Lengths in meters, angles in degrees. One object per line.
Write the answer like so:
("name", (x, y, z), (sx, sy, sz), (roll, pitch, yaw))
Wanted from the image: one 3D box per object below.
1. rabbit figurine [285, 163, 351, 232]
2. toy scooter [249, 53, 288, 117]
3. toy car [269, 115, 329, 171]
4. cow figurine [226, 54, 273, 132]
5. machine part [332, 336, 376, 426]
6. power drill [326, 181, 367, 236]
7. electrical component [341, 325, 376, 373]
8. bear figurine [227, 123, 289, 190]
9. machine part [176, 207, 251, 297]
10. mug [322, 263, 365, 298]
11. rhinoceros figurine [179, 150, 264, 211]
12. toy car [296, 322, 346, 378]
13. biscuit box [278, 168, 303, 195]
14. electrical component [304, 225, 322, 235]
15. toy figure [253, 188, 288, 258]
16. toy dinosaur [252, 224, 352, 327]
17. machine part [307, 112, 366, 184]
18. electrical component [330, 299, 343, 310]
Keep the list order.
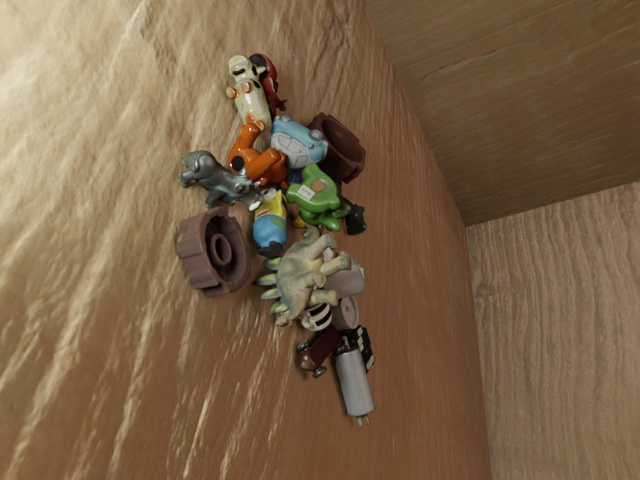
("rabbit figurine", (-0.001, -0.093, 1.371), (0.121, 0.159, 0.170), (-60, 173, -23))
("toy scooter", (-0.136, -0.403, 1.441), (0.135, 0.075, 0.183), (-11, 88, -66))
("toy car", (-0.067, -0.236, 1.358), (0.162, 0.109, 0.103), (32, 55, 1))
("cow figurine", (-0.170, -0.363, 1.328), (0.127, 0.086, 0.194), (-42, 115, -63))
("machine part", (0.091, 0.375, 1.435), (0.079, 0.079, 0.243), (-6, 82, -66))
("power drill", (0.067, -0.089, 1.693), (0.207, 0.086, 0.232), (33, 43, -45))
("electrical component", (0.104, 0.308, 1.531), (0.115, 0.058, 0.134), (-30, 103, -68))
("bear figurine", (-0.124, -0.184, 1.266), (0.120, 0.132, 0.196), (53, 26, 17))
("machine part", (-0.203, 0.023, 1.047), (0.179, 0.056, 0.179), (46, 36, -49))
("mug", (0.045, 0.100, 1.373), (0.080, 0.107, 0.110), (107, -39, -57))
("rhinoceros figurine", (-0.195, -0.119, 1.088), (0.190, 0.112, 0.073), (36, 41, -43))
("toy car", (0.002, 0.269, 1.340), (0.089, 0.053, 0.202), (54, 24, 1))
("biscuit box", (-0.081, -0.205, 1.452), (0.062, 0.059, 0.202), (31, 47, -58))
("electrical component", (-0.003, -0.003, 1.511), (0.102, 0.045, 0.078), (63, 24, -23))
("toy figure", (-0.115, -0.039, 1.250), (0.089, 0.082, 0.180), (73, 8, -54))
("toy dinosaur", (-0.039, 0.058, 1.202), (0.105, 0.199, 0.471), (64, 23, -19))
("machine part", (0.042, -0.282, 1.663), (0.201, 0.087, 0.201), (39, 33, -20))
("electrical component", (0.020, 0.147, 1.430), (0.047, 0.075, 0.119), (36, 40, -53))
